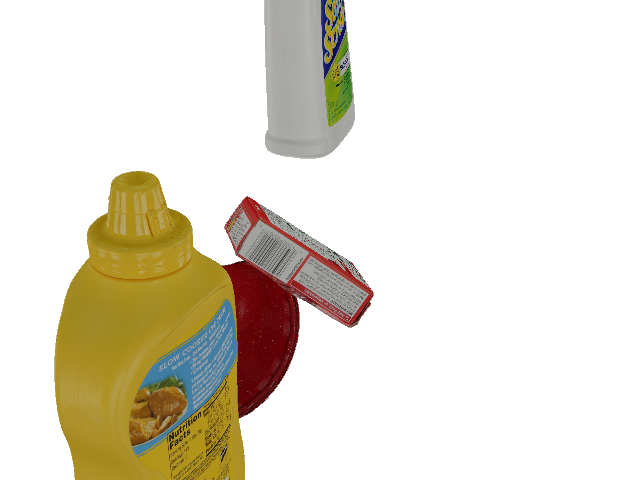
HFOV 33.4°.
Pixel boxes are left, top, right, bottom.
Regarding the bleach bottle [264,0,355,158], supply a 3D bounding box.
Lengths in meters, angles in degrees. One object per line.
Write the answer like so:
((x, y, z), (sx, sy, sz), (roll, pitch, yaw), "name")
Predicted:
((-0.015, -0.204, 0.923), (0.068, 0.251, 0.102), (8, 33, 20), "bleach bottle")

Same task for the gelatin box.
((-0.015, 0.013, 0.669), (0.089, 0.030, 0.073), (34, 5, -16), "gelatin box")

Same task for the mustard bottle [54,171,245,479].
((-0.070, 0.061, 0.450), (0.058, 0.192, 0.096), (15, 32, 24), "mustard bottle")

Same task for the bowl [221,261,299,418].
((-0.099, 0.085, 0.987), (0.162, 0.162, 0.055), (0, -21, 40), "bowl")
